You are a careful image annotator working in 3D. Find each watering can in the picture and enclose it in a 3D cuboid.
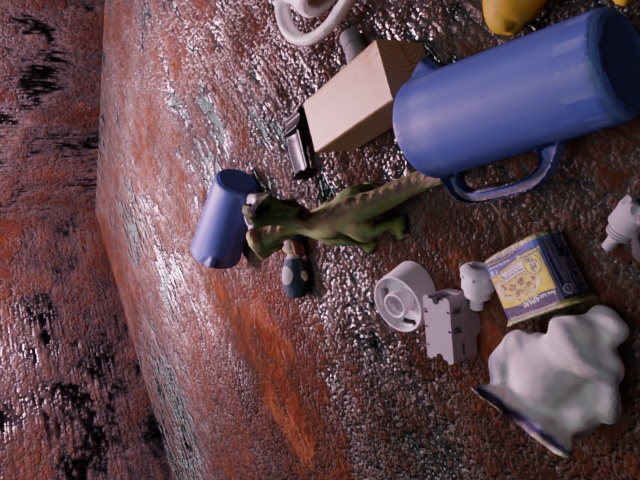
[{"bbox_3d":[0.009,-0.484,0.816,0.227,0.105,0.341,54,131,18],"label":"watering can"}]

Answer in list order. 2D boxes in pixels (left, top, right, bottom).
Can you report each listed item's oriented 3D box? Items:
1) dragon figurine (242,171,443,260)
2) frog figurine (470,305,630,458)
[{"bbox_3d":[0.002,-0.040,0.803,0.404,0.243,0.123,-34,64,57],"label":"dragon figurine"},{"bbox_3d":[0.267,0.139,0.571,0.159,0.121,0.139,-55,36,0],"label":"frog figurine"}]
